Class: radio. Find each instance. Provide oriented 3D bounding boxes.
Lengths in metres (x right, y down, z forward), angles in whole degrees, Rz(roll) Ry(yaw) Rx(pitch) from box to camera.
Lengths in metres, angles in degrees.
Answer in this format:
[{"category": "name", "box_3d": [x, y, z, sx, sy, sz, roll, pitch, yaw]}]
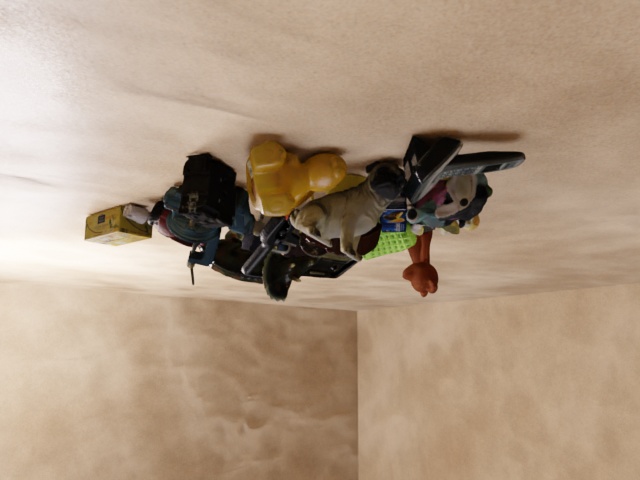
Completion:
[{"category": "radio", "box_3d": [0.011, 0.048, 1.562, 0.131, 0.073, 0.229, -42, 149, 26]}]

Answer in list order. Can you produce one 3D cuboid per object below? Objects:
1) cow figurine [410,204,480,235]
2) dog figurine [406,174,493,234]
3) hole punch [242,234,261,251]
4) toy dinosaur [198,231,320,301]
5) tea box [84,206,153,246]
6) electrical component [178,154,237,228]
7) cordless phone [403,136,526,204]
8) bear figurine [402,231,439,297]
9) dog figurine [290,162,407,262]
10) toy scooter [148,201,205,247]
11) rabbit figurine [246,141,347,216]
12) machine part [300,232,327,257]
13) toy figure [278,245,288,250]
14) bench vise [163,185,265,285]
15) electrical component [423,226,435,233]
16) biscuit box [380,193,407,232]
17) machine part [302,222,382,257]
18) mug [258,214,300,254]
[{"category": "cow figurine", "box_3d": [0.292, -0.058, 1.233, 0.167, 0.068, 0.098, -1, 159, -3]}, {"category": "dog figurine", "box_3d": [0.264, -0.073, 1.076, 0.192, 0.108, 0.219, -10, 167, 30]}, {"category": "hole punch", "box_3d": [-0.213, 0.035, 1.543, 0.142, 0.115, 0.092, -8, 171, 43]}, {"category": "toy dinosaur", "box_3d": [-0.209, 0.049, 1.376, 0.405, 0.131, 0.192, 15, -172, 2]}, {"category": "tea box", "box_3d": [-0.513, -0.032, 1.365, 0.170, 0.068, 0.098, -10, 164, 36]}, {"category": "electrical component", "box_3d": [-0.202, -0.086, 1.006, 0.058, 0.115, 0.134, 0, 168, 19]}, {"category": "cordless phone", "box_3d": [0.239, -0.122, 0.913, 0.184, 0.088, 0.146, -4, 167, -1]}, {"category": "bear figurine", "box_3d": [0.243, 0.050, 1.417, 0.132, 0.195, 0.120, 3, 170, -6]}, {"category": "dog figurine", "box_3d": [0.052, -0.076, 1.009, 0.172, 0.190, 0.121, 26, 178, 4]}, {"category": "toy scooter", "box_3d": [-0.337, -0.030, 1.296, 0.135, 0.075, 0.184, 28, 166, -5]}, {"category": "rabbit figurine", "box_3d": [-0.039, -0.103, 0.947, 0.173, 0.122, 0.162, -16, 173, -12]}, {"category": "machine part", "box_3d": [-0.003, -0.004, 1.296, 0.079, 0.079, 0.243, 0, -177, 3]}, {"category": "toy figure", "box_3d": [-0.076, 0.014, 1.582, 0.154, 0.064, 0.057, 7, 129, -46]}, {"category": "bench vise", "box_3d": [-0.242, -0.021, 1.187, 0.224, 0.129, 0.240, 12, 129, -16]}, {"category": "electrical component", "box_3d": [0.255, -0.050, 1.326, 0.078, 0.045, 0.102, 35, 153, -16]}, {"category": "biscuit box", "box_3d": [0.163, -0.067, 1.201, 0.063, 0.059, 0.202, -1, 168, 9]}, {"category": "machine part", "box_3d": [0.047, -0.030, 1.166, 0.179, 0.056, 0.179, 11, -151, -6]}, {"category": "mug", "box_3d": [-0.106, -0.022, 1.331, 0.107, 0.109, 0.081, 13, 164, -3]}]
